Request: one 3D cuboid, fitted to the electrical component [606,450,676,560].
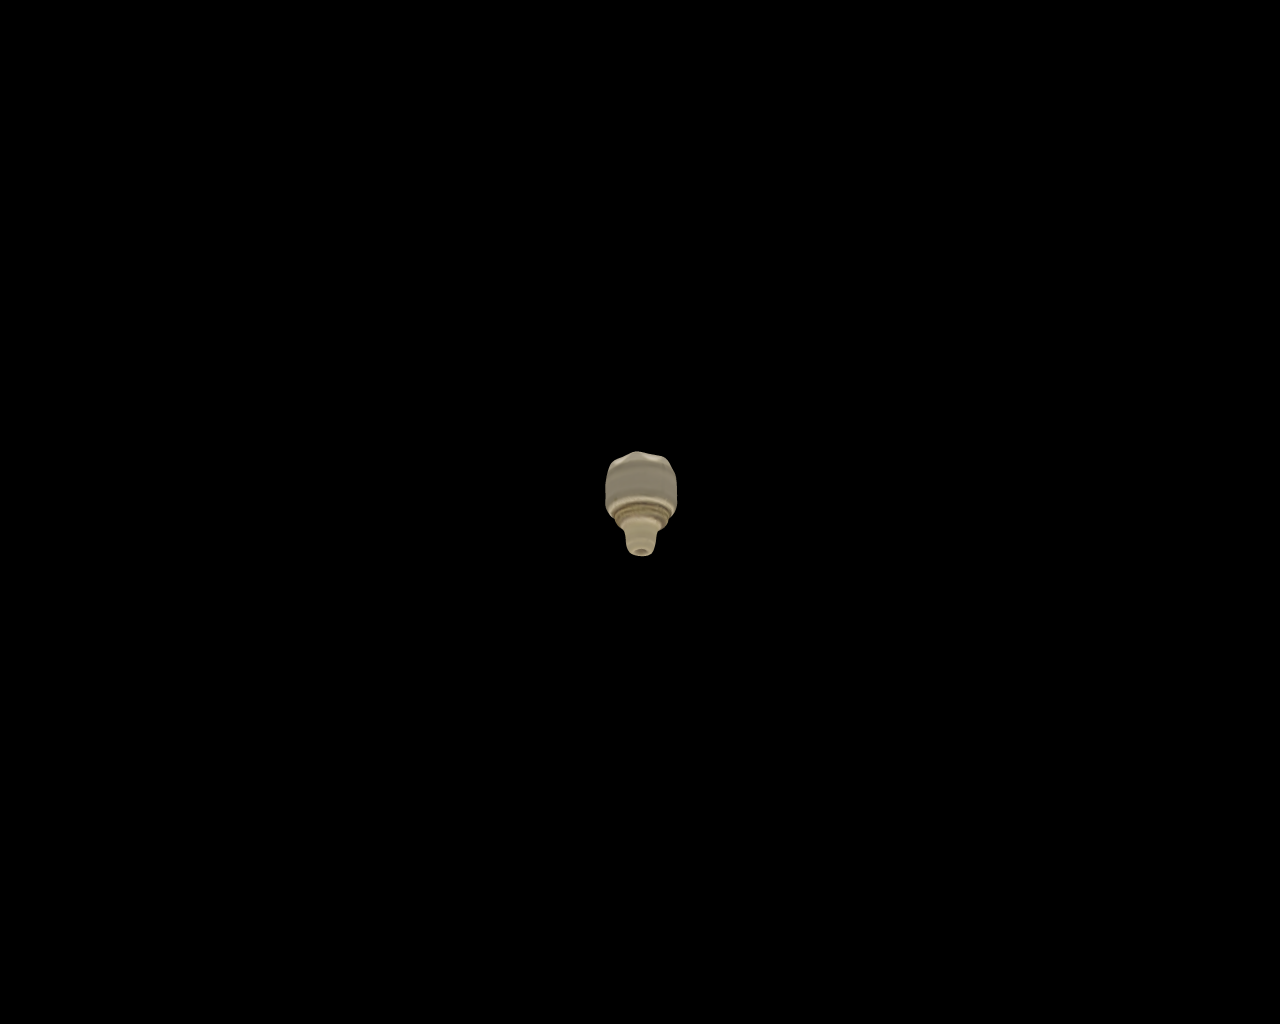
[{"bbox_3d":[0.001,-0.003,0.650,0.043,0.062,0.043,0,-27,0],"label":"electrical component"}]
